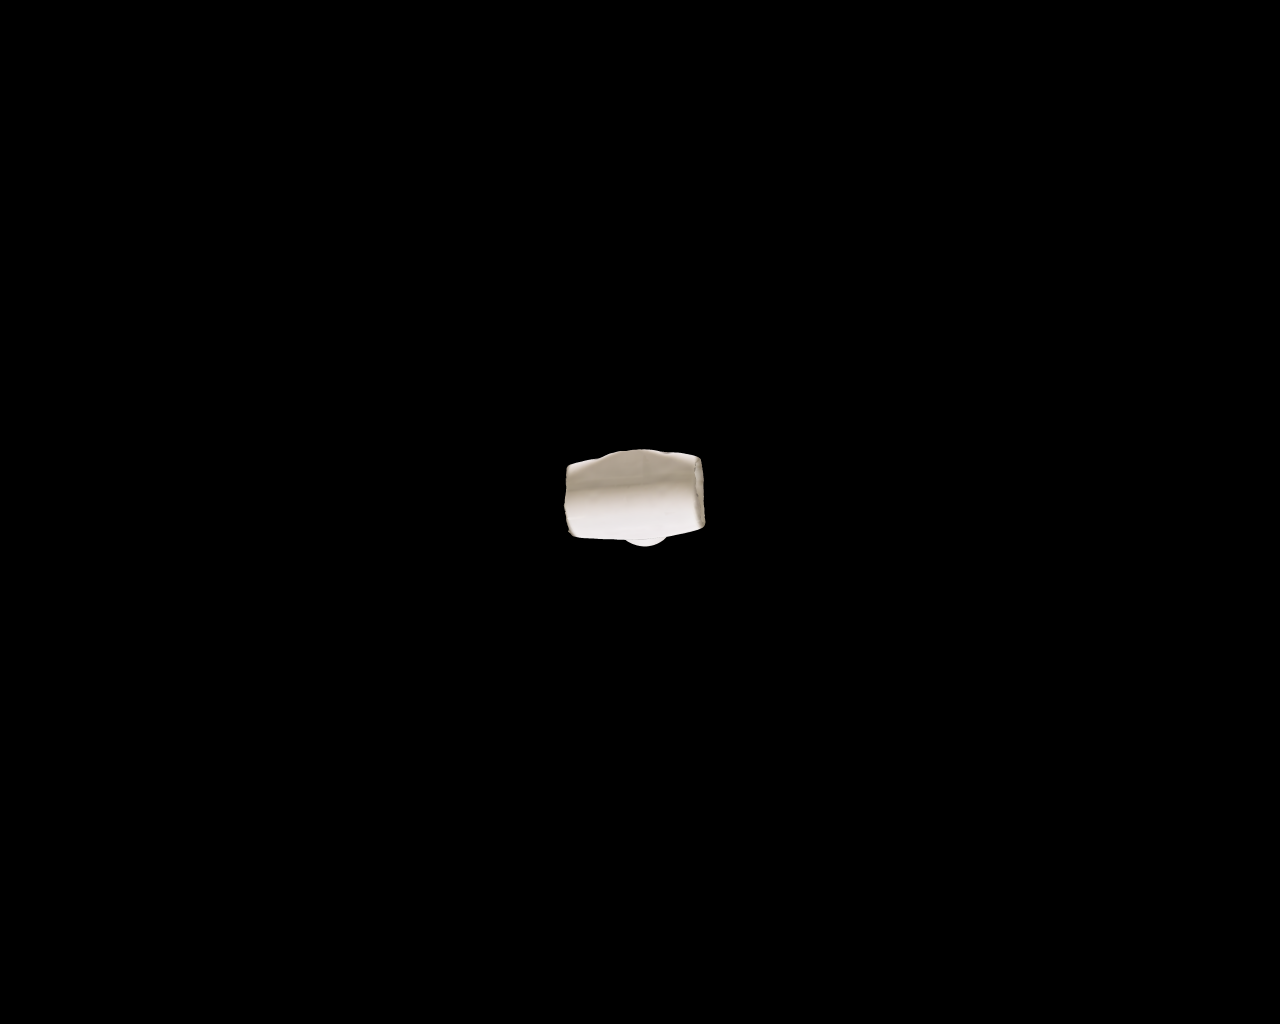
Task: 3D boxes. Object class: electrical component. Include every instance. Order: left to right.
[{"bbox_3d":[0.001,-0.003,0.650,0.077,0.044,0.079,-4,-23,9],"label":"electrical component"}]
